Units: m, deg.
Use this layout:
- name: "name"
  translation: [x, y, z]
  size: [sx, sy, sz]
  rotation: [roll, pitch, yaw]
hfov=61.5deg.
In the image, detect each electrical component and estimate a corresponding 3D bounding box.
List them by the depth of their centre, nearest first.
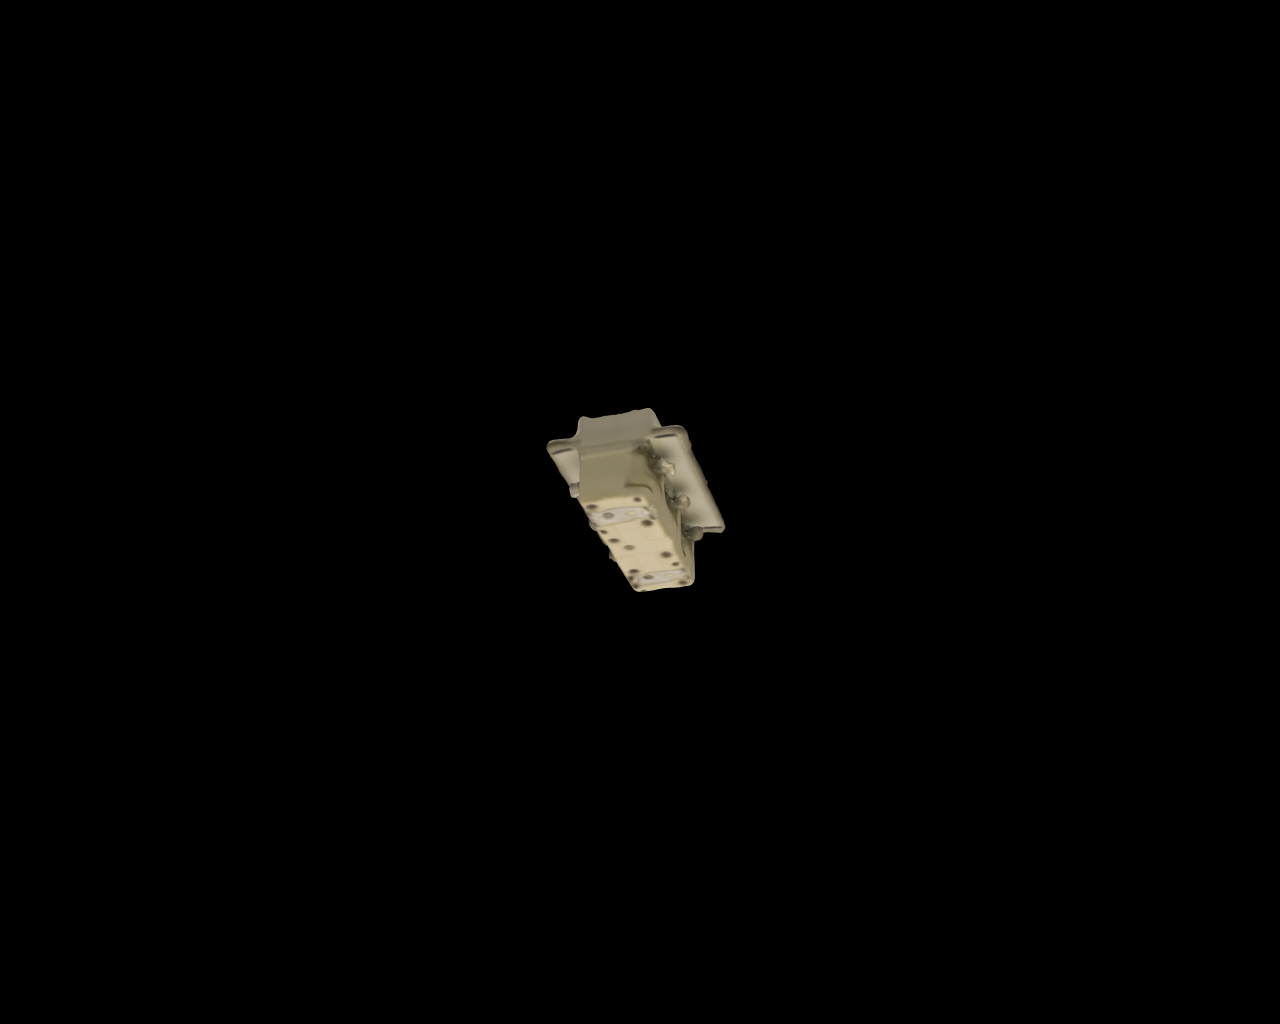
- name: "electrical component"
  translation: [0.001, -0.003, 0.650]
  size: [0.079, 0.063, 0.121]
  rotation: [-8, -31, 13]
